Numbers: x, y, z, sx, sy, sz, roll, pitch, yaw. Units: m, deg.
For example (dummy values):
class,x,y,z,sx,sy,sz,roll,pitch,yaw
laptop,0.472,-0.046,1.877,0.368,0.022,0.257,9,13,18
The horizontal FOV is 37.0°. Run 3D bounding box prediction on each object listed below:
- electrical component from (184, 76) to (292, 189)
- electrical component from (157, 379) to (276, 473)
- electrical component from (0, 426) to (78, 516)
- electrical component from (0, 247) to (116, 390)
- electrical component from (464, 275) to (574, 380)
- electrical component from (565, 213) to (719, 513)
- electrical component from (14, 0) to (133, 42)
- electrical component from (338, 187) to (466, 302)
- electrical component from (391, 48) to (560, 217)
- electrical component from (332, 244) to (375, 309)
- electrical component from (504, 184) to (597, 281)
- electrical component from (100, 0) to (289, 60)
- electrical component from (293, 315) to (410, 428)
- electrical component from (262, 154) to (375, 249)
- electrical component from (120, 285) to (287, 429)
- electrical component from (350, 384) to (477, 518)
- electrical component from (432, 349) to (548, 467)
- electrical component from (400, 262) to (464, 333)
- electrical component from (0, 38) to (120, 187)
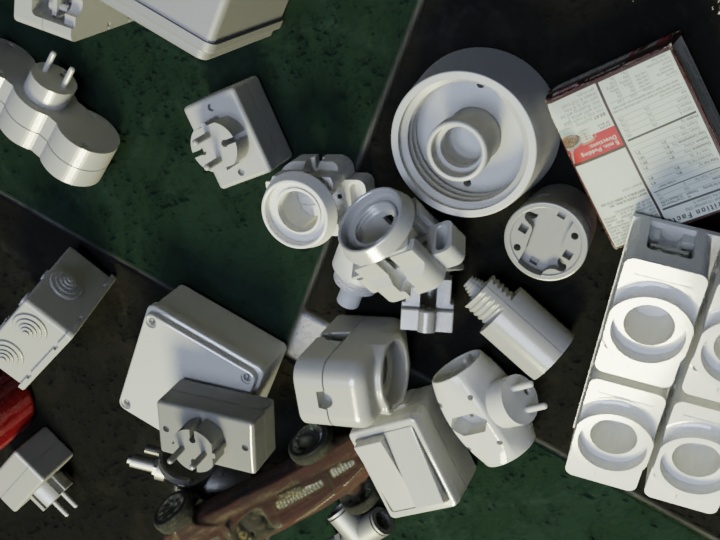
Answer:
class,x,y,z,sx,sy,sz,roll,pitch,yaw
electrical component,-0.096,-0.093,0.772,0.047,0.076,0.065,-16,106,30
electrical component,-0.118,0.128,0.817,0.083,0.075,0.047,10,117,19
electrical component,-0.300,0.202,1.021,0.076,0.047,0.066,45,124,-1
electrical component,-0.261,0.038,0.897,0.048,0.099,0.100,40,124,-13
electrical component,0.106,0.035,0.760,0.081,0.043,0.043,42,123,2
electrical component,0.205,0.067,0.697,0.105,0.060,0.186,14,127,11
electrical component,-0.199,-0.202,0.761,0.056,0.089,0.050,22,120,14
electrical component,0.022,-0.019,0.719,0.078,0.058,0.057,-19,137,31
electrical component,0.072,-0.087,0.708,0.108,0.060,0.108,10,117,20
electrical component,0.000,0.000,0.792,0.043,0.043,0.062,27,122,11
electrical component,0.129,-0.027,0.718,0.055,0.047,0.055,10,117,20
electrical component,-0.112,-0.196,0.713,0.109,0.109,0.056,31,120,8
electrical component,-0.001,0.074,0.795,0.059,0.095,0.053,2,114,24
electrical component,-0.036,-0.050,0.777,0.078,0.057,0.058,3,114,23
electrical component,-0.130,0.086,0.884,0.109,0.056,0.108,29,122,10
electrical component,0.037,0.136,0.828,0.062,0.061,0.096,-19,104,30
electrical component,0.103,0.098,0.784,0.079,0.043,0.077,-24,102,49
electrical component,0.049,0.013,0.767,0.048,0.066,0.055,4,95,4
electrical component,-0.244,-0.135,0.834,0.138,0.052,0.073,40,123,2
